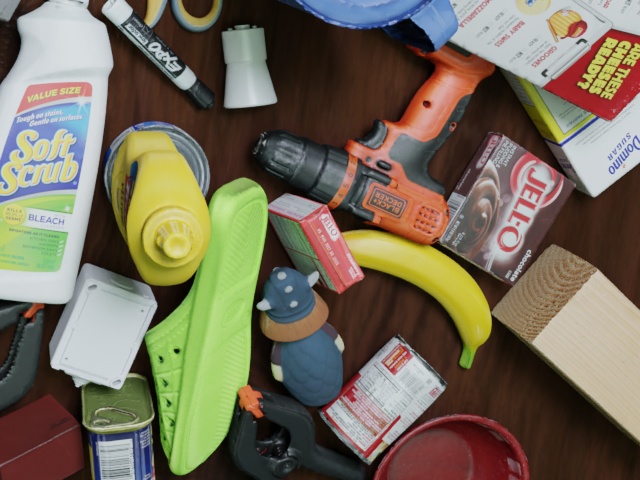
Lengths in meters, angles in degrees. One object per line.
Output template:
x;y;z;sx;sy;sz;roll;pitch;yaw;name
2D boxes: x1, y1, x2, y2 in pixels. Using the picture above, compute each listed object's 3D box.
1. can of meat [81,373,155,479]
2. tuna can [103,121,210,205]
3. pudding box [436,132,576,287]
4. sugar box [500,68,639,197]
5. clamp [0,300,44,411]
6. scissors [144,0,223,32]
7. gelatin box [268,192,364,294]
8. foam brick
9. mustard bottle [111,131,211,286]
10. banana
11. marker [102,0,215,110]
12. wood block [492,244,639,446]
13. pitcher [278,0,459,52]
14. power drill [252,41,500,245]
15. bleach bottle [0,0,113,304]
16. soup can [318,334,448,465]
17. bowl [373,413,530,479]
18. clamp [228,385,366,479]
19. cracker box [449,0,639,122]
-0.168;0.171;0.896;0.057;0.102;0.084;-4;108;-13;can of meat
-0.136;-0.054;0.881;0.086;0.034;0.086;-4;105;-15;tuna can
0.164;-0.028;0.967;0.090;0.039;0.113;30;94;-20;pudding box
0.230;-0.135;0.955;0.093;0.048;0.176;-37;113;-1;sugar box
-0.295;0.133;0.884;0.210;0.036;0.164;-44;121;-5;clamp
-0.102;-0.254;0.847;0.096;0.016;0.202;19;99;-21;scissors
-0.006;0.001;0.901;0.030;0.089;0.073;-34;110;-16;gelatin box
-0.241;0.174;0.881;0.078;0.053;0.051;-24;131;-36;foam brick
-0.115;-0.019;0.773;0.058;0.192;0.096;-1;104;-16;mustard bottle
0.095;0.041;0.968;0.197;0.037;0.069;41;90;-21;banana
-0.126;-0.147;0.855;0.020;0.020;0.121;-46;123;0;marker
0.273;0.109;1.007;0.206;0.090;0.091;41;91;-21;wood block
0.005;-0.217;0.765;0.144;0.243;0.149;-1;105;-15;pitcher
0.056;-0.107;0.907;0.184;0.057;0.188;23;97;-20;power drill
-0.223;-0.080;0.836;0.102;0.068;0.251;8;100;-18;bleach bottle
0.057;0.144;0.968;0.102;0.068;0.068;-45;111;-1;soup can
0.114;0.231;1.013;0.162;0.055;0.162;-4;105;-15;bowl
-0.024;0.192;0.960;0.120;0.039;0.171;-26;129;-16;clamp
0.184;-0.206;0.823;0.213;0.072;0.164;23;136;-14;cracker box
